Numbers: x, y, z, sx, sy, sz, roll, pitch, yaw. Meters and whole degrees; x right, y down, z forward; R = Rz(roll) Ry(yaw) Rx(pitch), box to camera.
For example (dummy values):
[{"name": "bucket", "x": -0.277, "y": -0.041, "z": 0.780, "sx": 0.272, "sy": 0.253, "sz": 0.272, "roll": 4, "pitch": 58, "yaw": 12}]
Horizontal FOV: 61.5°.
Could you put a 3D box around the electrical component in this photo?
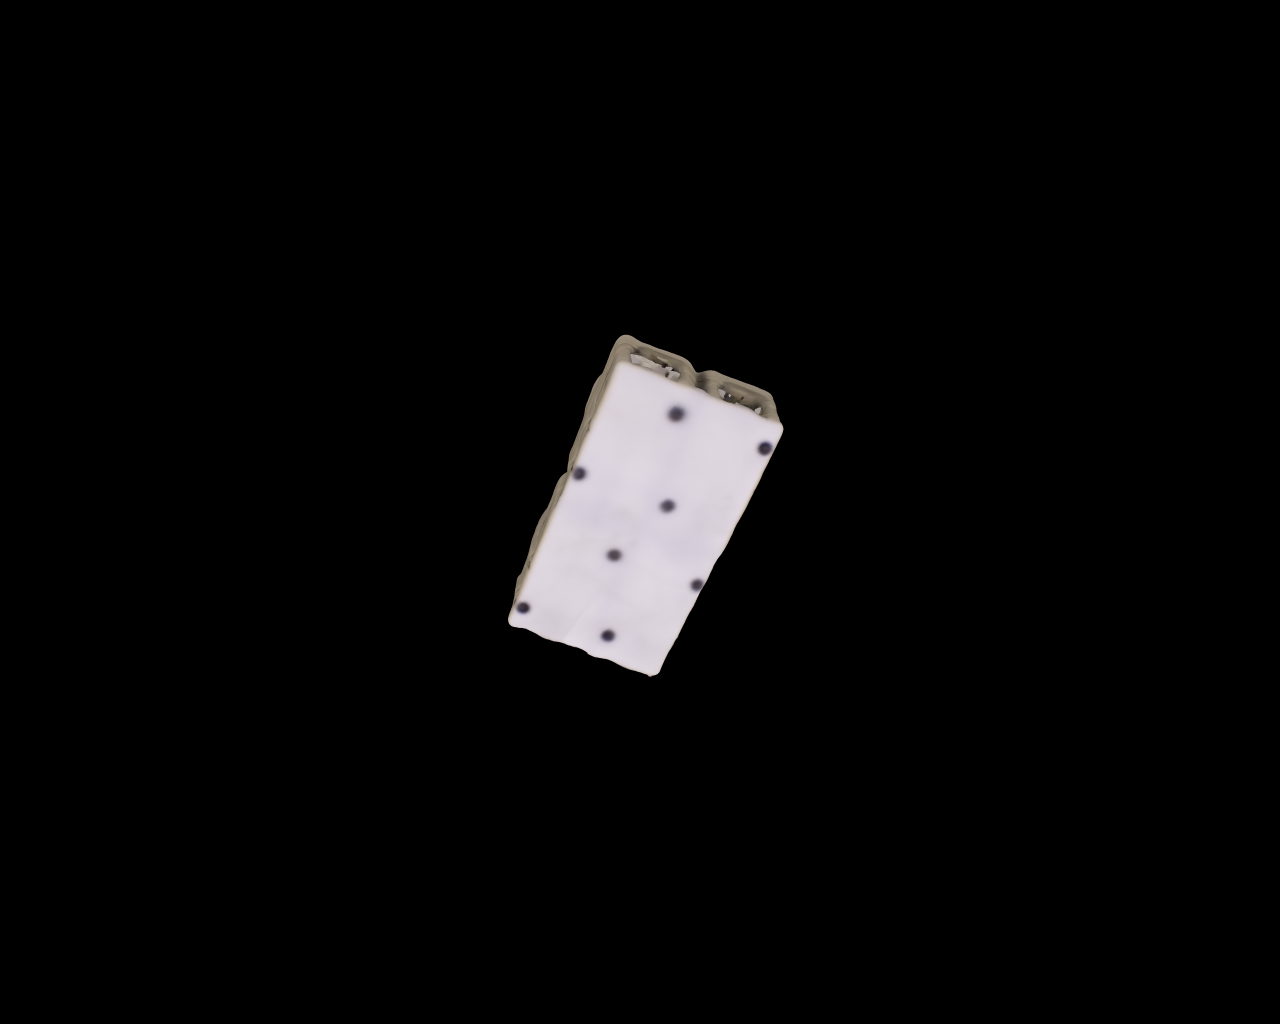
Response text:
[{"name": "electrical component", "x": 0.001, "y": -0.003, "z": 0.650, "sx": 0.105, "sy": 0.186, "sz": 0.060, "roll": 20, "pitch": 24, "yaw": -9}]
